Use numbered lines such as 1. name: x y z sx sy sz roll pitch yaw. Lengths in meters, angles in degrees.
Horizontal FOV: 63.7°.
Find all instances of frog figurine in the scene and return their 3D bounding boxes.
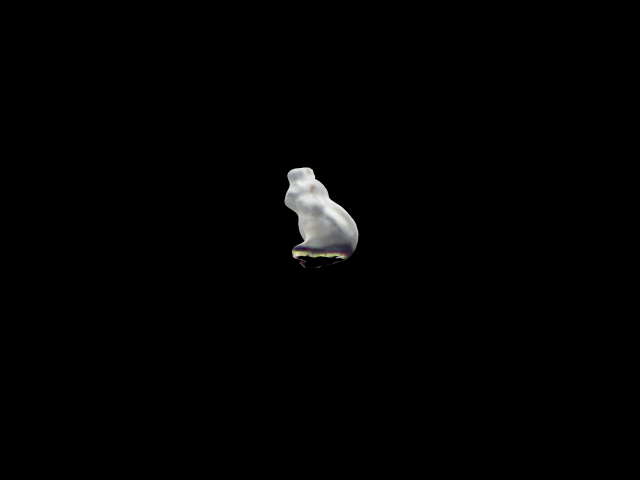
1. frog figurine: 0.003 -0.043 0.850 0.122 0.161 0.136 -9 -18 29
